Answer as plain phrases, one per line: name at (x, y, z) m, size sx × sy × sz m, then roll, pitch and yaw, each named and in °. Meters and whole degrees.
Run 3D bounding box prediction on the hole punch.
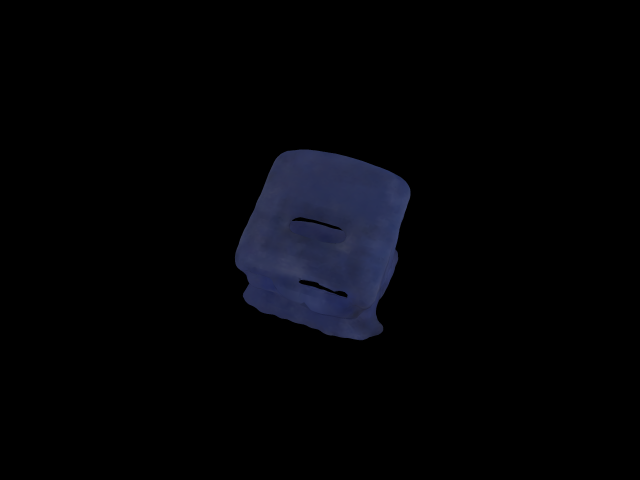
hole punch at (0.004, 0.001, 0.400) m, size 0.108 × 0.091 × 0.101 m, roll 15°, pitch 46°, yaw 15°
